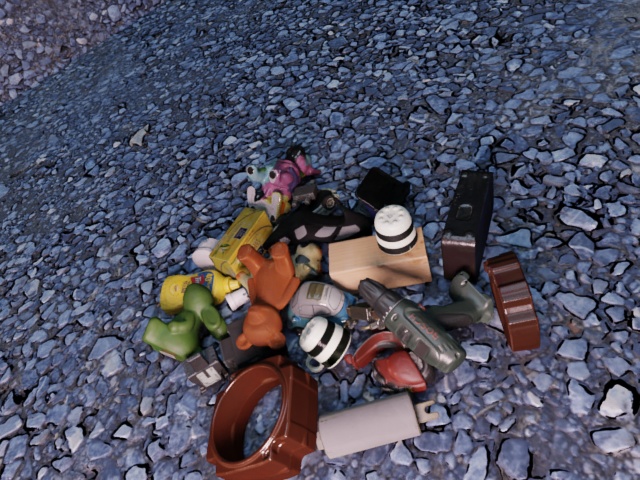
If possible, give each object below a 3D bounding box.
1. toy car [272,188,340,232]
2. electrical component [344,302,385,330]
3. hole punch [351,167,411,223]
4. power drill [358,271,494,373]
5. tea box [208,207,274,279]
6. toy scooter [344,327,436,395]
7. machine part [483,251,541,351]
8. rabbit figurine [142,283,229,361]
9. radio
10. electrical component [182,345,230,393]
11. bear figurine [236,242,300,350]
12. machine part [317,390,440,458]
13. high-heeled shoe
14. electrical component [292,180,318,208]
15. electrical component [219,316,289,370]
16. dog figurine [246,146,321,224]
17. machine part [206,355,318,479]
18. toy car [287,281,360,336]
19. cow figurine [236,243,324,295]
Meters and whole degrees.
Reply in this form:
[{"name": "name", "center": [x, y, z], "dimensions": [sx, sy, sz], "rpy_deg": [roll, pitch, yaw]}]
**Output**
[{"name": "toy car", "center": [-0.034, -0.063, 1.362], "dimensions": [0.202, 0.056, 0.074], "rpy_deg": [-40, 41, -19]}, {"name": "electrical component", "center": [0.093, 0.148, 1.060], "dimensions": [0.078, 0.045, 0.102], "rpy_deg": [-8, 4, -43]}, {"name": "hole punch", "center": [0.144, -0.097, 1.315], "dimensions": [0.116, 0.092, 0.142], "rpy_deg": [32, 59, 5]}, {"name": "power drill", "center": [0.211, 0.126, 1.006], "dimensions": [0.207, 0.086, 0.232], "rpy_deg": [-14, 49, -38]}, {"name": "tea box", "center": [-0.186, 0.013, 1.319], "dimensions": [0.068, 0.098, 0.169], "rpy_deg": [11, 55, 30]}, {"name": "toy scooter", "center": [0.124, 0.227, 1.017], "dimensions": [0.135, 0.075, 0.184], "rpy_deg": [-27, 42, -5]}, {"name": "machine part", "center": [0.347, 0.112, 0.973], "dimensions": [0.056, 0.179, 0.179], "rpy_deg": [-16, 45, 12]}, {"name": "rabbit figurine", "center": [-0.284, 0.174, 1.180], "dimensions": [0.159, 0.121, 0.170], "rpy_deg": [16, 66, 17]}, {"name": "radio", "center": [0.317, -0.035, 1.144], "dimensions": [0.073, 0.131, 0.229], "rpy_deg": [6, 52, 24]}, {"name": "electrical component", "center": [-0.241, 0.256, 1.099], "dimensions": [0.075, 0.119, 0.048], "rpy_deg": [-31, 45, -5]}, {"name": "bear figurine", "center": [-0.117, 0.117, 1.089], "dimensions": [0.120, 0.131, 0.196], "rpy_deg": [-2, 50, 23]}, {"name": "machine part", "center": [0.086, 0.322, 0.941], "dimensions": [0.243, 0.079, 0.079], "rpy_deg": [-17, 45, 7]}, {"name": "high-heeled shoe", "center": [-0.003, -0.004, 1.276], "dimensions": [0.249, 0.145, 0.086], "rpy_deg": [-29, 26, 18]}, {"name": "electrical component", "center": [-0.040, -0.118, 1.362], "dimensions": [0.063, 0.021, 0.094], "rpy_deg": [-8, 41, 21]}, {"name": "electrical component", "center": [-0.144, 0.220, 1.139], "dimensions": [0.134, 0.058, 0.115], "rpy_deg": [-25, 43, -3]}, {"name": "dog figurine", "center": [-0.088, -0.151, 1.438], "dimensions": [0.109, 0.191, 0.219], "rpy_deg": [10, 19, 32]}, {"name": "machine part", "center": [-0.105, 0.322, 0.963], "dimensions": [0.201, 0.087, 0.201], "rpy_deg": [-26, 41, 28]}, {"name": "toy car", "center": [-0.003, 0.138, 1.130], "dimensions": [0.162, 0.102, 0.109], "rpy_deg": [0, 50, 24]}, {"name": "cow figurine", "center": [-0.078, 0.076, 1.221], "dimensions": [0.195, 0.085, 0.127], "rpy_deg": [-37, 64, -3]}]
